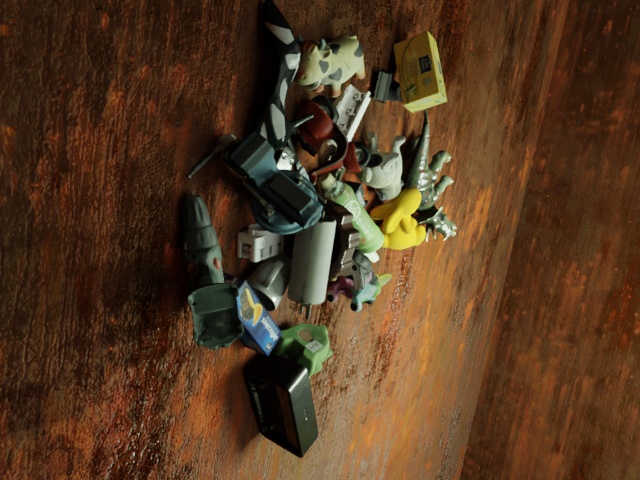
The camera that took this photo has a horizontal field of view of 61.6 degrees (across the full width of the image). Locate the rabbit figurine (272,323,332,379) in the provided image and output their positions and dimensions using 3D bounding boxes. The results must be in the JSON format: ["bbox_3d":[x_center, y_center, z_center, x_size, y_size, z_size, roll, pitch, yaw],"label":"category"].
[{"bbox_3d":[-0.049,0.276,1.242,0.159,0.121,0.170,-34,149,-55],"label":"rabbit figurine"}]

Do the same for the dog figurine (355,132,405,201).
[{"bbox_3d":[0.150,-0.147,1.336,0.172,0.121,0.190,-46,142,-30],"label":"dog figurine"}]

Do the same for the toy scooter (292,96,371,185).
[{"bbox_3d":[0.005,-0.192,1.091,0.135,0.075,0.183,-41,99,-2],"label":"toy scooter"}]

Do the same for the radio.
[{"bbox_3d":[-0.083,0.356,1.173,0.073,0.131,0.229,-40,135,-42],"label":"radio"}]

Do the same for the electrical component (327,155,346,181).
[{"bbox_3d":[0.042,-0.182,1.226,0.102,0.045,0.078,-61,175,-20],"label":"electrical component"}]

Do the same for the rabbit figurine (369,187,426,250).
[{"bbox_3d":[0.213,-0.067,1.468,0.162,0.122,0.173,-8,133,-33],"label":"rabbit figurine"}]

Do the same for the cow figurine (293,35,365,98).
[{"bbox_3d":[0.017,-0.356,1.071,0.195,0.086,0.127,-42,141,-38],"label":"cow figurine"}]

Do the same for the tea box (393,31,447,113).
[{"bbox_3d":[0.249,-0.415,1.338,0.068,0.098,0.169,12,66,-59],"label":"tea box"}]

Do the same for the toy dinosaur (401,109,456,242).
[{"bbox_3d":[0.295,-0.165,1.565,0.192,0.131,0.404,-56,138,-27],"label":"toy dinosaur"}]

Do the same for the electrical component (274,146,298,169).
[{"bbox_3d":[-0.073,-0.156,1.062,0.094,0.021,0.063,34,81,-46],"label":"electrical component"}]

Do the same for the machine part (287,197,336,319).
[{"bbox_3d":[-0.017,0.035,1.046,0.079,0.079,0.243,-13,114,-55],"label":"machine part"}]

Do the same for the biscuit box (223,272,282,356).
[{"bbox_3d":[-0.144,0.150,1.058,0.063,0.059,0.202,-57,144,-26],"label":"biscuit box"}]

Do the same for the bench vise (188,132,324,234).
[{"bbox_3d":[-0.095,-0.087,0.962,0.129,0.224,0.240,-60,176,-14],"label":"bench vise"}]

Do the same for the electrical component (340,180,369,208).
[{"bbox_3d":[0.071,-0.106,1.296,0.075,0.048,0.119,-58,146,-26],"label":"electrical component"}]

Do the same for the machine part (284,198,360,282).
[{"bbox_3d":[-0.002,-0.003,1.109,0.056,0.180,0.179,-15,116,-57],"label":"machine part"}]

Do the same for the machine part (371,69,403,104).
[{"bbox_3d":[0.174,-0.379,1.348,0.139,0.039,0.084,-4,103,-55],"label":"machine part"}]

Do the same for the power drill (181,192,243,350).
[{"bbox_3d":[-0.182,0.059,0.850,0.086,0.207,0.231,-11,115,-20],"label":"power drill"}]

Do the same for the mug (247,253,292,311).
[{"bbox_3d":[-0.097,0.071,1.071,0.107,0.081,0.109,-59,174,-33],"label":"mug"}]

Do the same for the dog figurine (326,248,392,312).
[{"bbox_3d":[0.108,0.089,1.388,0.219,0.109,0.191,-22,119,-57],"label":"dog figurine"}]

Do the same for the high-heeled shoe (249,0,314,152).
[{"bbox_3d":[-0.101,-0.284,0.961,0.145,0.086,0.248,-26,110,-14],"label":"high-heeled shoe"}]
